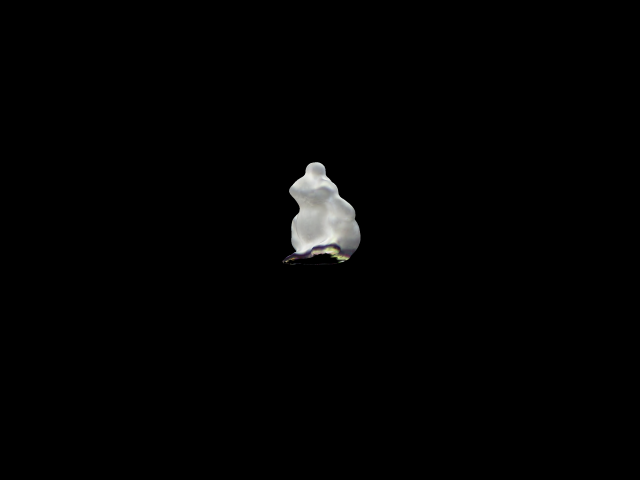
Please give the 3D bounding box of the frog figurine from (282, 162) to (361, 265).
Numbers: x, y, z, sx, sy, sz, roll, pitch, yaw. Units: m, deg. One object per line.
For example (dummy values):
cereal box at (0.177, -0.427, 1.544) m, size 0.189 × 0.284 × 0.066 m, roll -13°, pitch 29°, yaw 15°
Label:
frog figurine at (0.003, -0.043, 0.850) m, size 0.122 × 0.162 × 0.136 m, roll 8°, pitch -18°, yaw -25°
